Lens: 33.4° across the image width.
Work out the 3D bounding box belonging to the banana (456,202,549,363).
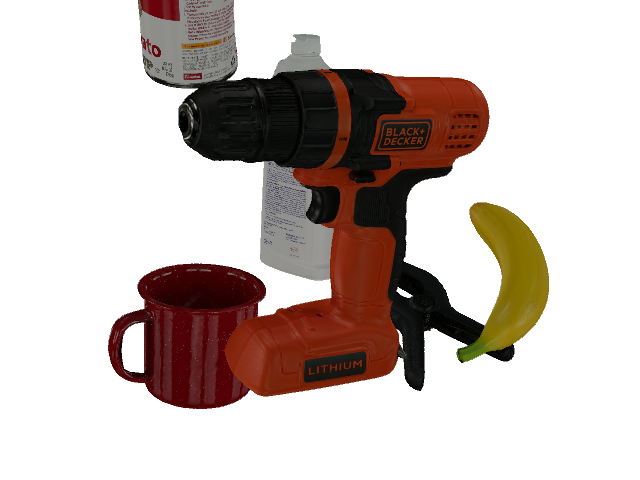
[{"bbox_3d":[0.151,0.024,0.872,0.070,0.037,0.197,2,36,11],"label":"banana"}]

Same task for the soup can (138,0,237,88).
[{"bbox_3d":[-0.089,-0.163,0.721,0.068,0.102,0.068,1,36,-1],"label":"soup can"}]

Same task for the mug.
[{"bbox_3d":[-0.098,0.072,0.779,0.117,0.081,0.093,-9,23,-33],"label":"mug"}]

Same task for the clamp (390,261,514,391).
[{"bbox_3d":[0.113,0.075,1.066,0.120,0.039,0.171,-3,43,-24],"label":"clamp"}]

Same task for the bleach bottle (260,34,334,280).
[{"bbox_3d":[-0.014,-0.091,1.137,0.103,0.251,0.067,16,21,37],"label":"bleach bottle"}]

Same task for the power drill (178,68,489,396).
[{"bbox_3d":[-0.002,-0.005,0.596,0.184,0.188,0.057,-4,32,-30],"label":"power drill"}]
